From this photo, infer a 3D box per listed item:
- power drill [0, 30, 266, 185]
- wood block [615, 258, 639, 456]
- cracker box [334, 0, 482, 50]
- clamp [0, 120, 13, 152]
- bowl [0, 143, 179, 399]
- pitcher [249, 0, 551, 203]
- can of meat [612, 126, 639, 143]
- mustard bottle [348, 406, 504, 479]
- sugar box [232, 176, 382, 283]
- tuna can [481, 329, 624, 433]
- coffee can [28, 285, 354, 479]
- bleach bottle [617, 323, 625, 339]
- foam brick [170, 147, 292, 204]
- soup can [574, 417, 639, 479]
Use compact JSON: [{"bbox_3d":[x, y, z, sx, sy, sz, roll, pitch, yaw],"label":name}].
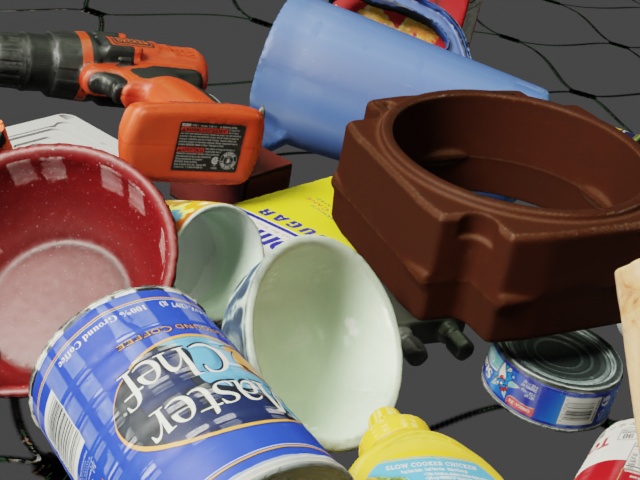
[{"bbox_3d":[-0.138,-0.102,0.760,0.184,0.057,0.188,-2,29,-33],"label":"power drill"},{"bbox_3d":[0.211,0.097,0.503,0.090,0.091,0.206,34,41,-29],"label":"wood block"},{"bbox_3d":[0.063,-0.221,1.008,0.164,0.214,0.072,21,29,14],"label":"cracker box"},{"bbox_3d":[-0.293,-0.026,0.652,0.209,0.036,0.165,-31,45,-24],"label":"clamp"},{"bbox_3d":[-0.156,0.025,0.607,0.162,0.055,0.162,-2,59,3],"label":"bowl"},{"bbox_3d":[0.072,-0.125,0.921,0.243,0.149,0.144,20,27,7],"label":"pitcher"},{"bbox_3d":[0.244,-0.078,0.989,0.084,0.057,0.101,24,30,24],"label":"can of meat"},{"bbox_3d":[0.057,0.147,0.509,0.096,0.058,0.192,3,30,-17],"label":"mustard bottle"},{"bbox_3d":[-0.005,0.001,0.761,0.175,0.048,0.093,-16,40,-43],"label":"sugar box"},{"bbox_3d":[0.149,0.083,0.685,0.086,0.034,0.086,10,29,-5],"label":"tuna can"},{"bbox_3d":[-0.062,0.101,0.499,0.102,0.103,0.140,-9,35,-34],"label":"coffee can"},{"bbox_3d":[0.246,0.095,0.661,0.102,0.068,0.251,24,21,-24],"label":"bleach bottle"},{"bbox_3d":[-0.069,-0.046,0.814,0.078,0.051,0.052,31,35,31],"label":"foam brick"},{"bbox_3d":[0.160,0.142,0.548,0.069,0.068,0.102,24,30,21],"label":"soup can"}]
